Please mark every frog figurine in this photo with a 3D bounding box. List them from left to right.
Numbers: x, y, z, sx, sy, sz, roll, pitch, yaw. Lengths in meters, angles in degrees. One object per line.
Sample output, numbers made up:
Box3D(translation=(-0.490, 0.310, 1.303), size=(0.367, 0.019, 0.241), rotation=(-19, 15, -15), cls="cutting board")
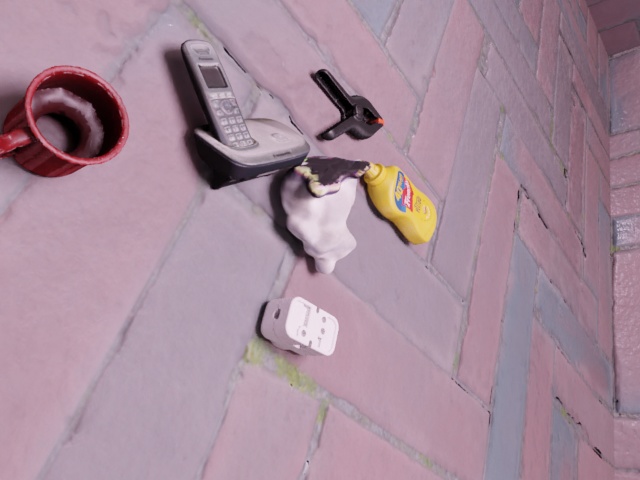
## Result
Box3D(translation=(0.002, -0.038, 0.755), size=(0.140, 0.123, 0.156), rotation=(-53, 156, -50), cls="frog figurine")
